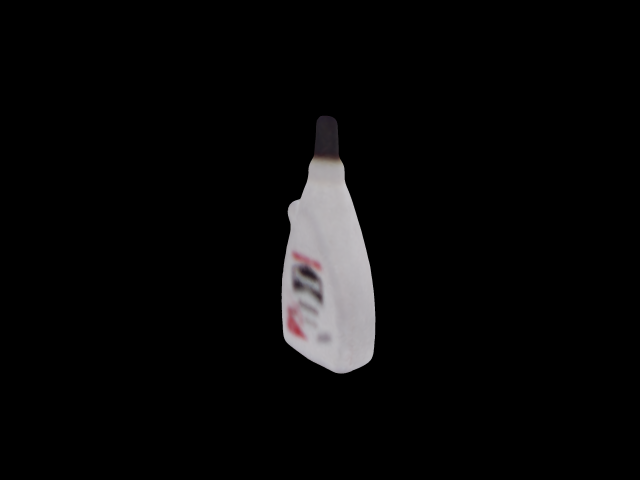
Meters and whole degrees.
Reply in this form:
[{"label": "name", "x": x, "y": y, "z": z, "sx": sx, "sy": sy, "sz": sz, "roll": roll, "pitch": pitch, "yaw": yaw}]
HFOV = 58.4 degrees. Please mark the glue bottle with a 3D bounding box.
[{"label": "glue bottle", "x": 0.004, "y": 0.001, "z": 0.400, "sx": 0.037, "sy": 0.173, "sz": 0.077, "roll": -14, "pitch": 22, "yaw": -40}]
